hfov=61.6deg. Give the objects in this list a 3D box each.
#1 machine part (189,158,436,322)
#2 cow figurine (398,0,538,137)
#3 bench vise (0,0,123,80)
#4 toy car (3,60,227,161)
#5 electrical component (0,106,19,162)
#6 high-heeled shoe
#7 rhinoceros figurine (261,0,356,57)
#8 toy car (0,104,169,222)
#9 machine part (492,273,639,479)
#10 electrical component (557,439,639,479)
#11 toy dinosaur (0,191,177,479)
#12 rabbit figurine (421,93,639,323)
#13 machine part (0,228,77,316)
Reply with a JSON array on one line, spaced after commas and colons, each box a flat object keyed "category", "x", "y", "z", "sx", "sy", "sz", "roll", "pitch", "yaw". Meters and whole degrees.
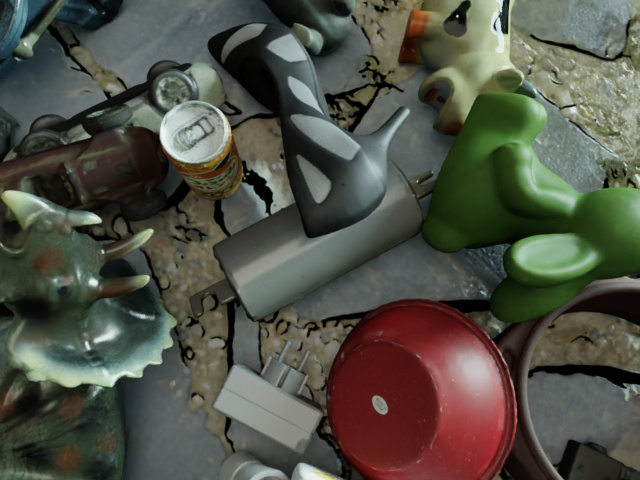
[{"category": "machine part", "x": -0.001, "y": -0.001, "z": 0.463, "sx": 0.243, "sy": 0.079, "sz": 0.079, "roll": -29, "pitch": 82, "yaw": -6}, {"category": "cow figurine", "x": 0.142, "y": -0.187, "z": 0.504, "sx": 0.127, "sy": 0.085, "sz": 0.195, "roll": 14, "pitch": 78, "yaw": 6}, {"category": "bench vise", "x": -0.265, "y": -0.215, "z": 0.420, "sx": 0.224, "sy": 0.240, "sz": 0.129, "roll": -30, "pitch": 86, "yaw": 9}, {"category": "toy car", "x": -0.180, "y": -0.103, "z": 0.474, "sx": 0.202, "sy": 0.074, "sz": 0.056, "roll": -28, "pitch": 121, "yaw": -7}, {"category": "electrical component", "x": -0.335, "y": -0.053, "z": 0.468, "sx": 0.115, "sy": 0.058, "sz": 0.134, "roll": -2, "pitch": 79, "yaw": -1}, {"category": "high-heeled shoe", "x": -0.042, "y": -0.096, "z": 0.447, "sx": 0.249, "sy": 0.086, "sz": 0.145, "roll": 28, "pitch": 64, "yaw": 28}, {"category": "rhinoceros figurine", "x": -0.044, "y": -0.255, "z": 0.495, "sx": 0.190, "sy": 0.112, "sz": 0.073, "roll": 43, "pitch": 109, "yaw": -8}, {"category": "toy car", "x": -0.219, "y": -0.038, "z": 0.416, "sx": 0.202, "sy": 0.053, "sz": 0.089, "roll": -18, "pitch": 118, "yaw": -10}, {"category": "machine part", "x": 0.239, "y": 0.132, "z": 0.427, "sx": 0.201, "sy": 0.087, "sz": 0.201, "roll": -37, "pitch": 72, "yaw": -8}, {"category": "electrical component", "x": 0.229, "y": 0.206, "z": 0.462, "sx": 0.094, "sy": 0.021, "sz": 0.063, "roll": 24, "pitch": 79, "yaw": 3}, {"category": "toy dinosaur", "x": -0.211, "y": 0.156, "z": 0.400, "sx": 0.192, "sy": 0.131, "sz": 0.404, "roll": 3, "pitch": 101, "yaw": -12}, {"category": "rabbit figurine", "x": 0.176, "y": -0.020, "z": 0.414, "sx": 0.170, "sy": 0.121, "sz": 0.159, "roll": 23, "pitch": 62, "yaw": 27}, {"category": "machine part", "x": -0.251, "y": 0.042, "z": 0.465, "sx": 0.084, "sy": 0.039, "sz": 0.139, "roll": 17, "pitch": 81, "yaw": 8}]
